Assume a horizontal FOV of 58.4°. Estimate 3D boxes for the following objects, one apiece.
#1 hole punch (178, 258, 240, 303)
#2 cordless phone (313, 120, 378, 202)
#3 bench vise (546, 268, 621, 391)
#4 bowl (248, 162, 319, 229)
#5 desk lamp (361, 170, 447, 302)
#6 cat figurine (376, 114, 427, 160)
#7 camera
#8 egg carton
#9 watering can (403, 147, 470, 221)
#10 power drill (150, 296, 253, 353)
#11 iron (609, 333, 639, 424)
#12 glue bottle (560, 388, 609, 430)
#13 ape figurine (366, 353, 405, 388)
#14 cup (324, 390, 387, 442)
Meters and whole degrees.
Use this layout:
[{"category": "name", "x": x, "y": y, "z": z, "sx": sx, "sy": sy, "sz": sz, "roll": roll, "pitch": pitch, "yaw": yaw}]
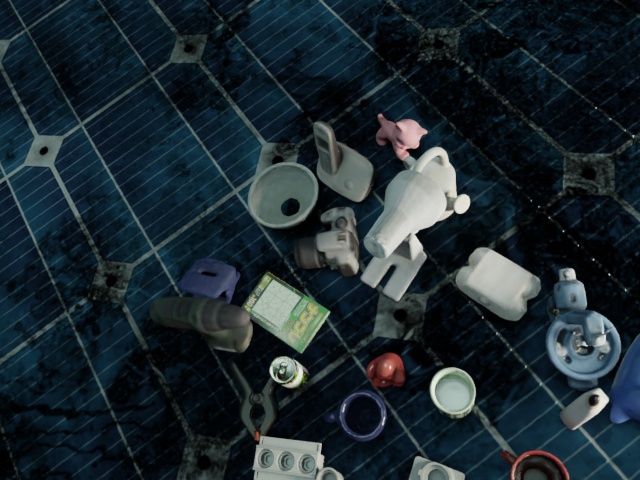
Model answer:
[{"category": "hole punch", "x": -0.247, "y": 0.089, "z": 1.274, "sx": 0.108, "sy": 0.091, "sz": 0.101, "roll": 11, "pitch": 70, "yaw": 19}, {"category": "cordless phone", "x": 0.048, "y": -0.177, "z": 1.260, "sx": 0.147, "sy": 0.185, "sz": 0.094, "roll": 32, "pitch": 78, "yaw": 25}, {"category": "bench vise", "x": 0.440, "y": 0.145, "z": 0.996, "sx": 0.121, "sy": 0.220, "sz": 0.207, "roll": -23, "pitch": 63, "yaw": 4}, {"category": "bowl", "x": -0.076, "y": -0.091, "z": 1.317, "sx": 0.167, "sy": 0.075, "sz": 0.167, "roll": -5, "pitch": 66, "yaw": 12}, {"category": "desk lamp", "x": 0.160, "y": -0.009, "z": 1.141, "sx": 0.117, "sy": 0.214, "sz": 0.203, "roll": 28, "pitch": 76, "yaw": 24}, {"category": "cat figurine", "x": 0.180, "y": -0.244, "z": 1.293, "sx": 0.127, "sy": 0.118, "sz": 0.067, "roll": 38, "pitch": 81, "yaw": 26}, {"category": "camera", "x": 0.011, "y": 0.004, "z": 1.237, "sx": 0.136, "sy": 0.101, "sz": 0.143, "roll": -7, "pitch": 65, "yaw": 12}, {"category": "egg carton", "x": 0.349, "y": 0.087, "z": 1.130, "sx": 0.150, "sy": 0.069, "sz": 0.107, "roll": 33, "pitch": 78, "yaw": 25}, {"category": "watering can", "x": 0.236, "y": -0.119, "z": 1.180, "sx": 0.172, "sy": 0.194, "sz": 0.101, "roll": 23, "pitch": 75, "yaw": 23}, {"category": "power drill", "x": -0.217, "y": 0.168, "z": 1.165, "sx": 0.229, "sy": 0.209, "sz": 0.075, "roll": 5, "pitch": 68, "yaw": 17}, {"category": "iron", "x": 0.591, "y": 0.206, "z": 0.974, "sx": 0.118, "sy": 0.142, "sz": 0.258, "roll": 22, "pitch": 74, "yaw": 22}, {"category": "glue bottle", "x": 0.450, "y": 0.278, "z": 0.962, "sx": 0.078, "sy": 0.173, "sz": 0.037, "roll": -36, "pitch": 63, "yaw": -2}, {"category": "ape figurine", "x": 0.128, "y": 0.251, "z": 1.103, "sx": 0.077, "sy": 0.092, "sz": 0.076, "roll": 30, "pitch": 77, "yaw": 24}, {"category": "cup", "x": 0.072, "y": 0.336, "z": 1.079, "sx": 0.117, "sy": 0.095, "sz": 0.091, "roll": -9, "pitch": 65, "yaw": 11}]
